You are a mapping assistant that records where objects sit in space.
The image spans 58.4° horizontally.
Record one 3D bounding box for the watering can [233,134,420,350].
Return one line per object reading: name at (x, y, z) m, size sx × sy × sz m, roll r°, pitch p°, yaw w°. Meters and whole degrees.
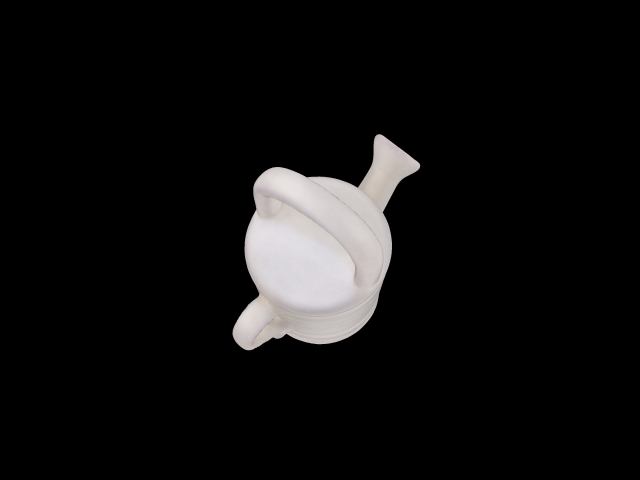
watering can at (0.002, 0.000, 0.400) m, size 0.101 × 0.194 × 0.173 m, roll 17°, pitch 71°, yaw 6°
